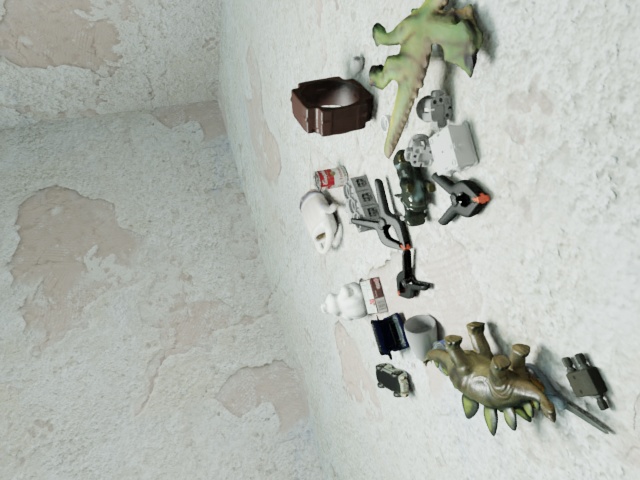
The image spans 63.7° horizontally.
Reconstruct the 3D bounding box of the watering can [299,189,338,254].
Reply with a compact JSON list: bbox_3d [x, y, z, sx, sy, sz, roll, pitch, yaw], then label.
[{"bbox_3d":[0.006,-0.094,1.869,0.339,0.104,0.229,103,150,-55],"label":"watering can"}]

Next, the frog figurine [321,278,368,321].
[{"bbox_3d":[0.086,0.211,1.729,0.125,0.160,0.134,-124,28,-47],"label":"frog figurine"}]

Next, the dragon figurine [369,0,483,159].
[{"bbox_3d":[0.213,-0.359,1.012,0.244,0.122,0.407,19,111,61],"label":"dragon figurine"}]
